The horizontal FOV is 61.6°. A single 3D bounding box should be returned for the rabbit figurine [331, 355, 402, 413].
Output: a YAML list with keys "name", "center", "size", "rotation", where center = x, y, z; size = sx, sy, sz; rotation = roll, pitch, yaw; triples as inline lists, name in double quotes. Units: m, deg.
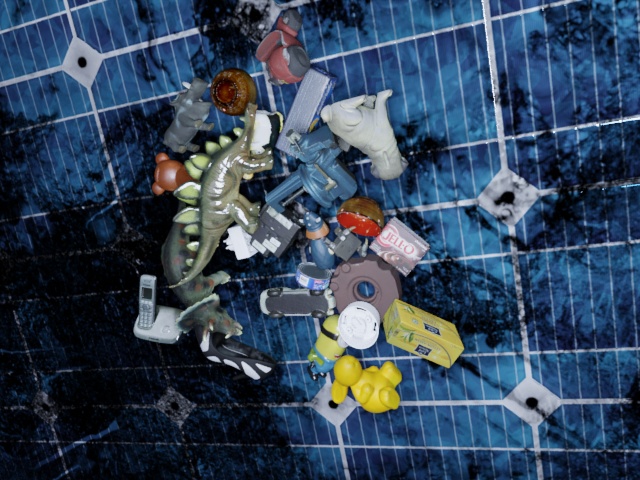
- name: "rabbit figurine"
  center: [0.097, 0.342, 1.328]
  size: [0.173, 0.122, 0.162]
  rotation: [40, 136, -25]

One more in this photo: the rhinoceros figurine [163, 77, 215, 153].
- name: "rhinoceros figurine"
  center: [-0.320, -0.302, 1.317]
  size: [0.112, 0.073, 0.190]
  rotation: [39, 115, 15]

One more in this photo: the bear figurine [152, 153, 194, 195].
- name: "bear figurine"
  center: [-0.319, -0.149, 1.345]
  size: [0.196, 0.132, 0.120]
  rotation: [13, 99, 35]

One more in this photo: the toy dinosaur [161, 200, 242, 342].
- name: "toy dinosaur"
  center: [-0.333, 0.074, 1.356]
  size: [0.131, 0.192, 0.404]
  rotation: [-21, 99, 19]

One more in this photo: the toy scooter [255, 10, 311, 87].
- name: "toy scooter"
  center: [-0.090, -0.408, 1.191]
  size: [0.135, 0.075, 0.184]
  rotation: [-25, 60, 35]

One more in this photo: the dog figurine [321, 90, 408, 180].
- name: "dog figurine"
  center: [0.095, -0.210, 1.157]
  size: [0.172, 0.121, 0.190]
  rotation: [-14, 100, -10]

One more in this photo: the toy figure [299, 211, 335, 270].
- name: "toy figure"
  center: [-0.005, -0.003, 1.292]
  size: [0.064, 0.058, 0.154]
  rotation: [-12, 114, 7]

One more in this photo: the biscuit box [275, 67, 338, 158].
- name: "biscuit box"
  center: [-0.031, -0.291, 1.230]
  size: [0.063, 0.059, 0.202]
  rotation: [30, 112, 10]

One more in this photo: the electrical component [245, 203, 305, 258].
- name: "electrical component"
  center: [-0.117, -0.024, 1.333]
  size: [0.115, 0.058, 0.134]
  rotation: [41, 113, 5]

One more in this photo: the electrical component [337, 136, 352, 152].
- name: "electrical component"
  center: [0.057, -0.235, 1.238]
  size: [0.094, 0.021, 0.063]
  rotation: [25, 111, 8]

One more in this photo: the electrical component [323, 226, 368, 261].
- name: "electrical component"
  center: [0.066, 0.008, 1.264]
  size: [0.078, 0.045, 0.102]
  rotation: [-48, 124, -3]

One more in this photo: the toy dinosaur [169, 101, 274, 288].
- name: "toy dinosaur"
  center: [-0.230, -0.089, 1.229]
  size: [0.198, 0.105, 0.470]
  rotation: [14, 102, -10]

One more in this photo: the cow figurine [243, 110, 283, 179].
- name: "cow figurine"
  center: [-0.139, -0.224, 1.279]
  size: [0.098, 0.068, 0.167]
  rotation: [5, 109, -10]

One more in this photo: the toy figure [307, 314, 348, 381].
- name: "toy figure"
  center: [0.021, 0.271, 1.359]
  size: [0.089, 0.082, 0.180]
  rotation: [34, 115, 5]

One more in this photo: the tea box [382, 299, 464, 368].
- name: "tea box"
  center: [0.236, 0.214, 1.240]
  size: [0.169, 0.098, 0.068]
  rotation: [25, 113, -14]

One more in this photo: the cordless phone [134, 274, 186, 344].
- name: "cordless phone"
  center: [-0.435, 0.186, 1.480]
  size: [0.147, 0.089, 0.184]
  rotation: [7, 102, 16]

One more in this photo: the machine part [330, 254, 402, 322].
- name: "machine part"
  center: [0.112, 0.121, 1.302]
  size: [0.180, 0.056, 0.179]
  rotation: [5, 107, 15]

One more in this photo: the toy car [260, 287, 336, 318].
- name: "toy car"
  center: [-0.056, 0.157, 1.366]
  size: [0.202, 0.056, 0.073]
  rotation: [-3, 98, 17]

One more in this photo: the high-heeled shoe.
- name: "high-heeled shoe"
  center: [-0.228, 0.278, 1.440]
  size: [0.145, 0.086, 0.248]
  rotation: [-28, 101, 21]

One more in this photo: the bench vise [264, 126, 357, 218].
- name: "bench vise"
  center: [-0.039, -0.137, 1.210]
  size: [0.240, 0.223, 0.129]
  rotation: [-35, 49, 21]
